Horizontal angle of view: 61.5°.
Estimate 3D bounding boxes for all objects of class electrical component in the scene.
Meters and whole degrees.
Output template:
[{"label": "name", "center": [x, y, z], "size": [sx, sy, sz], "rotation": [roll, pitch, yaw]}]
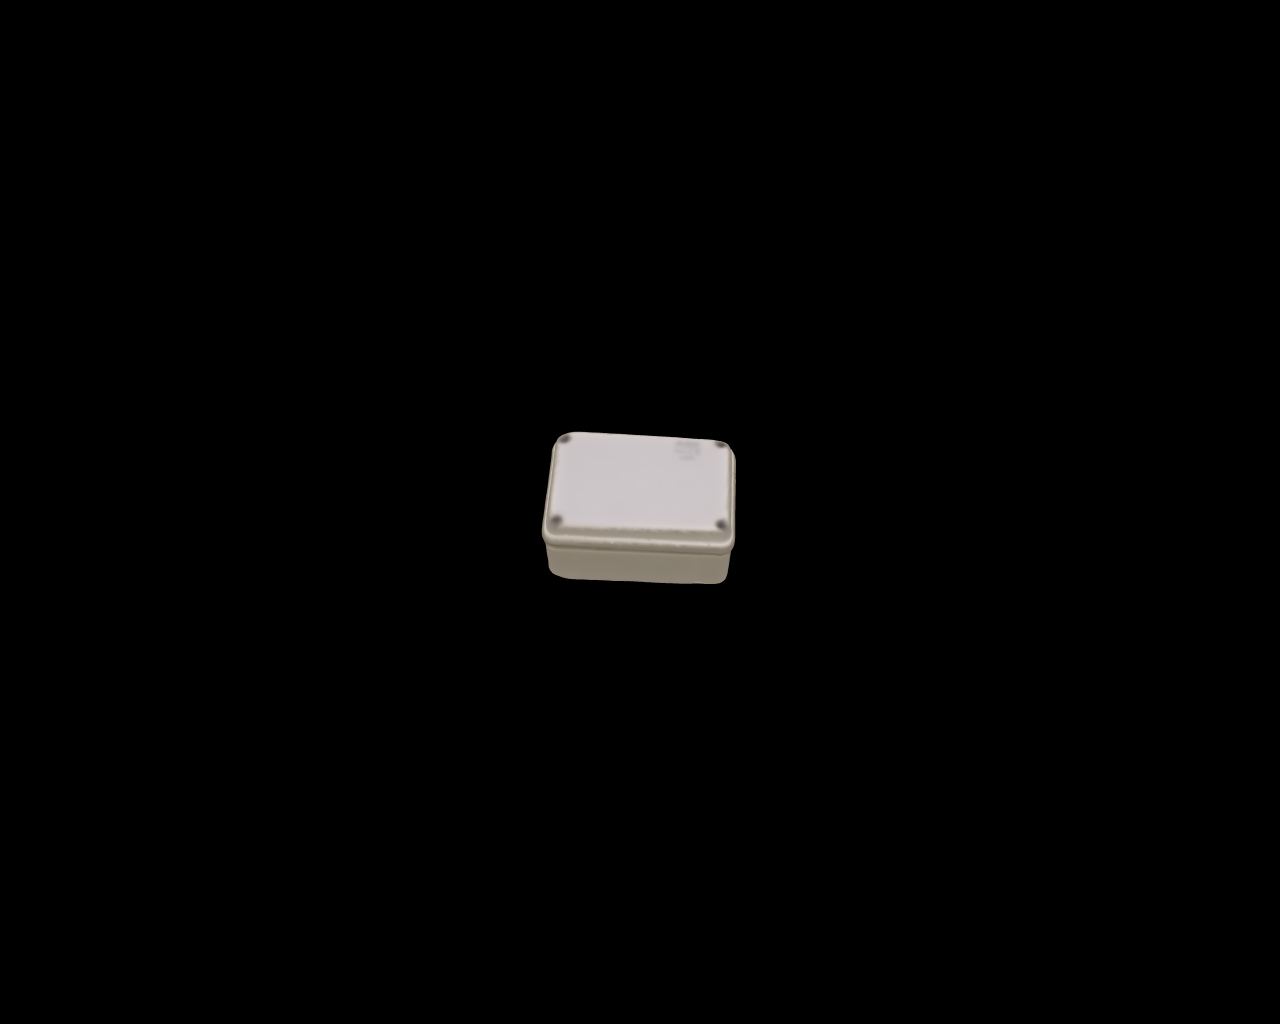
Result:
[{"label": "electrical component", "center": [0.001, -0.003, 0.650], "size": [0.113, 0.078, 0.057], "rotation": [3, -34, 2]}]
